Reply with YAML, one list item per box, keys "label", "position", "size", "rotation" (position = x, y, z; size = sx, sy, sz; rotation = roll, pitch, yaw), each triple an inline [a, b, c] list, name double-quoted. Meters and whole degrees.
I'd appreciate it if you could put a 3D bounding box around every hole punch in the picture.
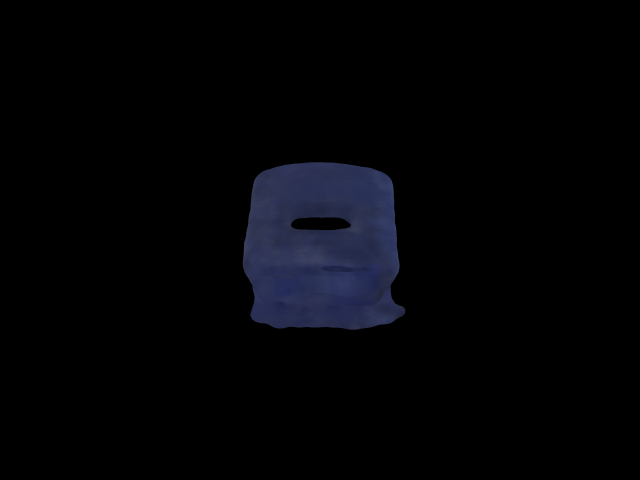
- label: "hole punch"
  position: [0.004, 0.001, 0.400]
  size: [0.108, 0.091, 0.101]
  rotation: [0, 25, 0]
